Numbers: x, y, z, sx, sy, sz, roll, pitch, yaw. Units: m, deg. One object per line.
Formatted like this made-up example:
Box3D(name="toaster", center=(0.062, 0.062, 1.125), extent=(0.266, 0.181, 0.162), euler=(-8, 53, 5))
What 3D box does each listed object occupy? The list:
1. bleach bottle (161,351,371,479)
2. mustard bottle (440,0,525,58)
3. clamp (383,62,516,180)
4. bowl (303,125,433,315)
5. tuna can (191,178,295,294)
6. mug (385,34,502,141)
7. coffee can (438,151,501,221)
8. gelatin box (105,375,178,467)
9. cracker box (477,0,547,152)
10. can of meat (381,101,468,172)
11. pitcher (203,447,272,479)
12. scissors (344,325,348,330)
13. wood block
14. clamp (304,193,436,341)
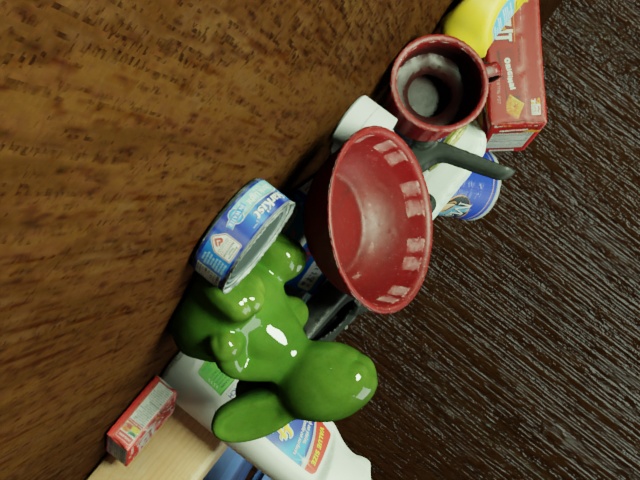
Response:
Box3D(name="bleach bottle", center=(-0.036, 0.186, 1.065), extent=(0.102, 0.251, 0.068), euler=(-48, 174, -39))
Box3D(name="mustard bottle", center=(0.177, -0.245, 1.095), extent=(0.191, 0.058, 0.096), euler=(-52, 173, -5))
Box3D(name="clamp", center=(0.112, -0.118, 1.093), extent=(0.039, 0.171, 0.120), euler=(27, 62, -79))
Box3D(name="bowl", center=(0.034, -0.016, 0.924), extent=(0.055, 0.162, 0.161), euler=(-4, -151, 36))
Box3D(name="tuna can", center=(-0.057, -0.004, 0.790), extent=(0.086, 0.034, 0.086), euler=(-52, 175, -7))
Box3D(name="mug", center=(0.119, -0.145, 1.027), extent=(0.117, 0.093, 0.081), euler=(-21, 176, -6))
Box3D(name="coffee can", center=(0.154, -0.083, 1.408), extent=(0.140, 0.103, 0.103), euler=(6, 131, -38))
Box3D(name="gelatin box", center=(-0.173, 0.177, 1.032), extent=(0.073, 0.030, 0.089), euler=(-50, 174, -24))
Box3D(name="cracker box", center=(0.221, -0.201, 1.288), extent=(0.213, 0.072, 0.164), euler=(38, 48, -85))
Box3D(name="can of meat", center=(0.108, -0.125, 1.165), extent=(0.057, 0.084, 0.102), euler=(-54, 174, 16))
Box3D(name="pitcher", center=(-0.120, 0.242, 1.325), extent=(0.242, 0.149, 0.145), euler=(-54, -178, -33))
Box3D(name="scissors", center=(0.041, 0.007, 1.364), extent=(0.096, 0.016, 0.202), euler=(-71, 164, -57))
Box3D(name="wood block", center=(-0.194, 0.266, 1.111), extent=(0.206, 0.091, 0.090), euler=(-51, 174, -16))
Box3D(name="clamp", center=(0.035, 0.043, 1.033), extent=(0.209, 0.036, 0.165), euler=(-33, 154, -49))
